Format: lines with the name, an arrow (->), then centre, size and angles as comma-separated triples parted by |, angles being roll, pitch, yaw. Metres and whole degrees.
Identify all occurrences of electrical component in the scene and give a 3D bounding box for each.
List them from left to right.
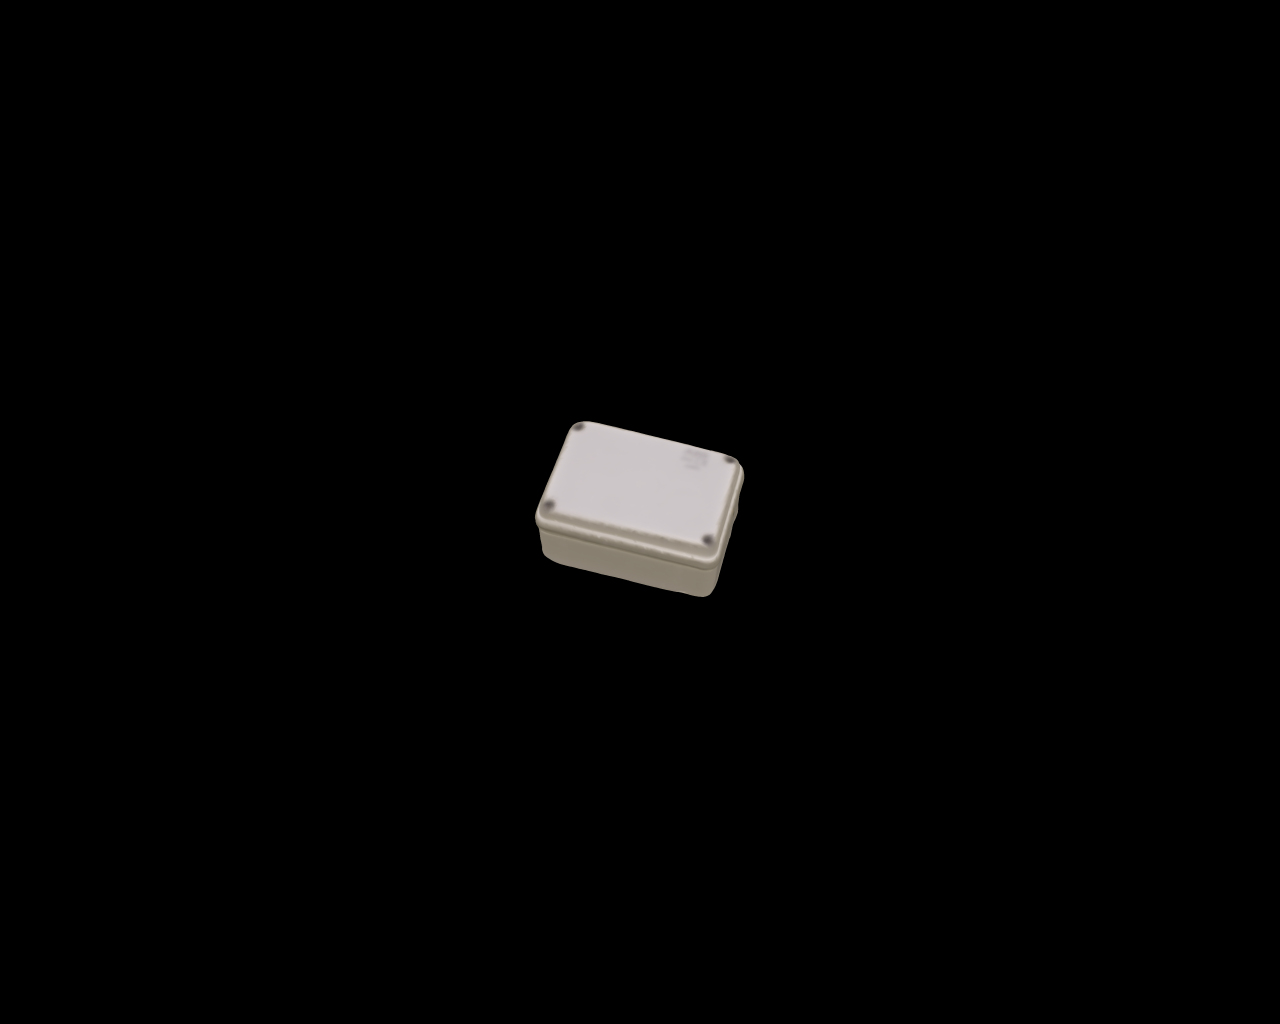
electrical component -> 0.001, -0.003, 0.650 | 0.113, 0.078, 0.057 | 14, -32, 9
